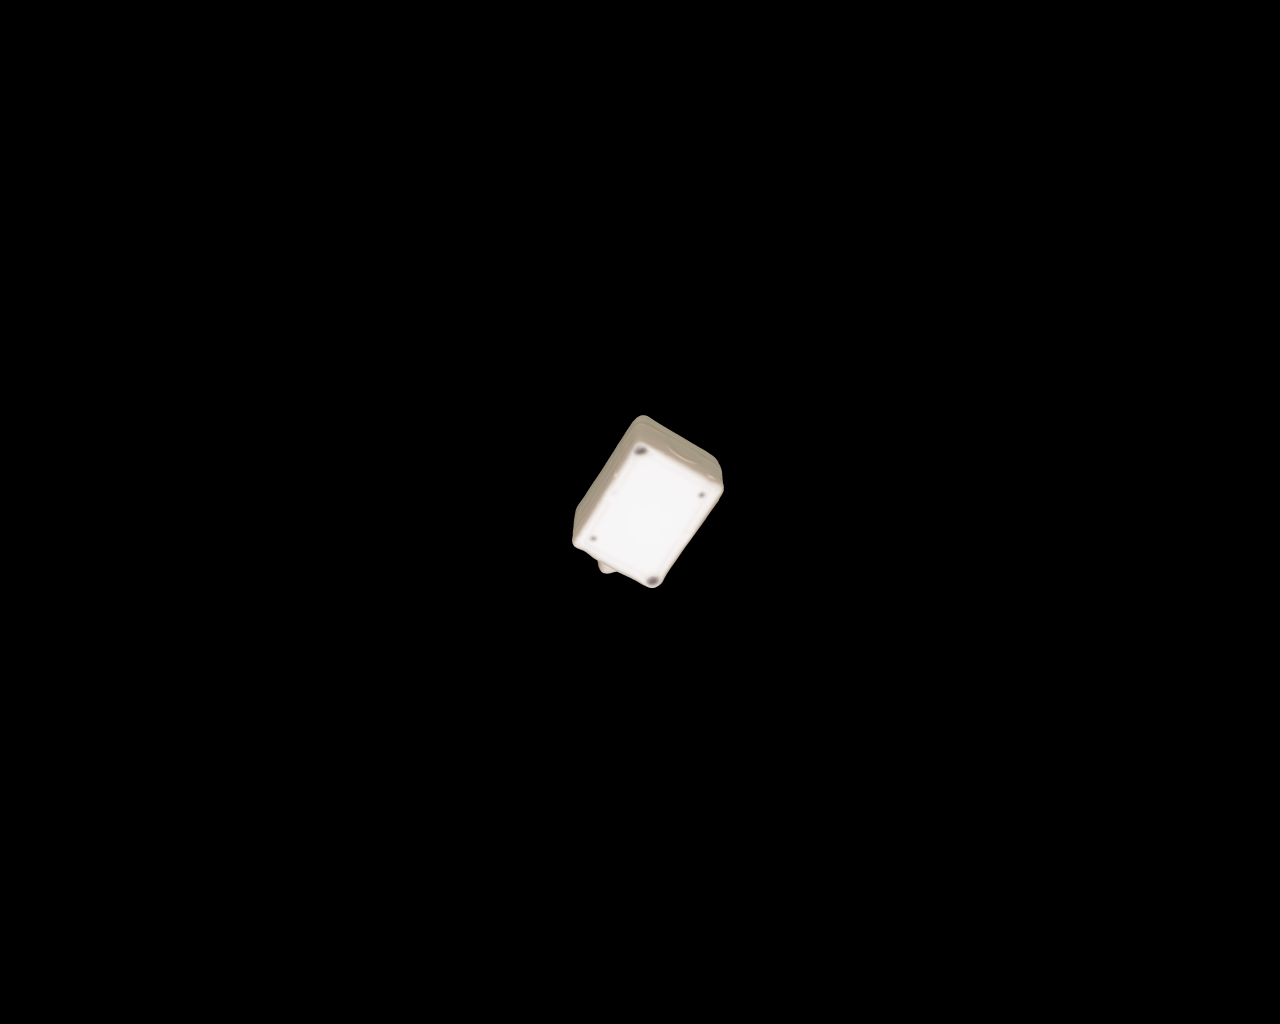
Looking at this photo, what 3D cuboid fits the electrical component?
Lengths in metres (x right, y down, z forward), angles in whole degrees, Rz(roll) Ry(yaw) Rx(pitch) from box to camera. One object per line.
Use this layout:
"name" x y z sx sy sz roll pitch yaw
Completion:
"electrical component" 0.001 -0.003 0.650 0.062 0.096 0.061 30 20 -12
